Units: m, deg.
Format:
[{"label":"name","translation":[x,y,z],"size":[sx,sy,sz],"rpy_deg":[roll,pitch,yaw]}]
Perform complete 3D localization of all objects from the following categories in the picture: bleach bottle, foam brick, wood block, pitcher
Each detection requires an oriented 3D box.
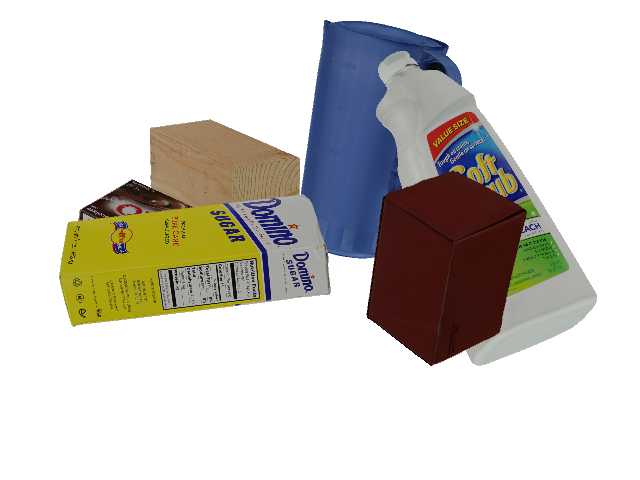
[{"label":"bleach bottle","translation":[0.104,-0.037,0.809],"size":[0.102,0.251,0.068],"rpy_deg":[-19,-24,-19]},{"label":"foam brick","translation":[0.062,0.013,0.539],"size":[0.052,0.078,0.051],"rpy_deg":[-20,41,-34]},{"label":"wood block","translation":[-0.119,-0.076,1.286],"size":[0.090,0.090,0.206],"rpy_deg":[-12,24,-33]},{"label":"pitcher","translation":[0.055,-0.106,1.136],"size":[0.145,0.243,0.149],"rpy_deg":[10,17,-4]}]

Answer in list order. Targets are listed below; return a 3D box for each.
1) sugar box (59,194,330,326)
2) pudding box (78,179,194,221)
[{"label":"sugar box","translation":[-0.087,0.011,0.740],"size":[0.176,0.048,0.093],"rpy_deg":[-10,26,-5]},{"label":"pudding box","translation":[-0.164,-0.010,1.035],"size":[0.113,0.039,0.089],"rpy_deg":[22,29,16]}]
